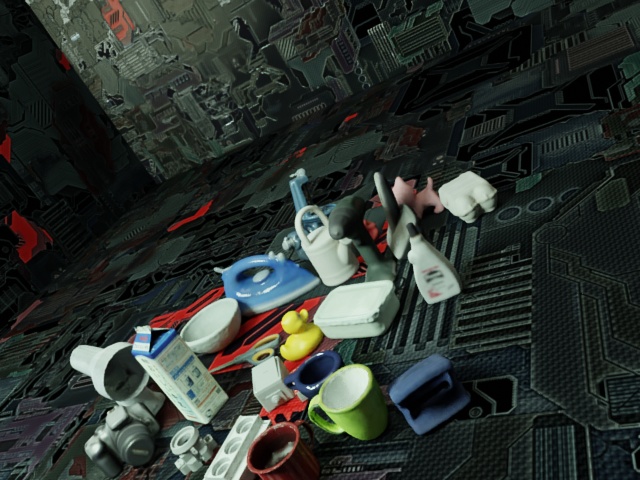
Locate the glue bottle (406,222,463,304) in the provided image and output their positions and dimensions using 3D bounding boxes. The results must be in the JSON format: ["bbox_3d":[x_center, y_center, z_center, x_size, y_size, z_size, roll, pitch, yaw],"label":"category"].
[{"bbox_3d":[0.200,0.038,1.070,0.078,0.173,0.037,-25,23,14],"label":"glue bottle"}]

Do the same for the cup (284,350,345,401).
[{"bbox_3d":[0.005,0.254,0.973,0.117,0.095,0.092,-21,25,24],"label":"cup"}]

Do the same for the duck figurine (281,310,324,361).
[{"bbox_3d":[-0.050,0.191,1.186,0.077,0.086,0.105,0,38,52],"label":"duck figurine"}]

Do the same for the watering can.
[{"bbox_3d":[0.014,0.003,1.353,0.172,0.194,0.101,-17,26,31],"label":"watering can"}]

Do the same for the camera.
[{"bbox_3d":[-0.396,0.406,1.157,0.143,0.101,0.136,-40,24,-20],"label":"camera"}]

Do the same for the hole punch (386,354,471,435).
[{"bbox_3d":[0.152,0.219,0.863,0.108,0.091,0.101,-33,22,-4],"label":"hole punch"}]

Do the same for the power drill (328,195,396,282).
[{"bbox_3d":[0.088,0.004,1.239,0.075,0.209,0.229,-24,23,17],"label":"power drill"}]

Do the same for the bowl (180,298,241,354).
[{"bbox_3d":[-0.253,0.222,1.395,0.167,0.075,0.167,-26,23,12],"label":"bowl"}]

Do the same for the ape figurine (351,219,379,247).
[{"bbox_3d":[0.103,-0.027,1.438,0.078,0.092,0.076,-30,22,4],"label":"ape figurine"}]

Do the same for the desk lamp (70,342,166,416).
[{"bbox_3d":[-0.441,0.316,1.255,0.202,0.214,0.118,-10,31,42],"label":"desk lamp"}]

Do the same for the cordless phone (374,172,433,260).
[{"bbox_3d":[0.169,-0.058,1.295,0.094,0.185,0.147,-30,22,2],"label":"cordless phone"}]

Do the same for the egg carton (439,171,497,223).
[{"bbox_3d":[0.339,-0.100,1.320,0.107,0.069,0.150,-31,22,2],"label":"egg carton"}]

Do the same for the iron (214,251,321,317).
[{"bbox_3d":[-0.139,0.091,1.435,0.257,0.142,0.118,-21,24,23],"label":"iron"}]

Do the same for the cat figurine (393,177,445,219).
[{"bbox_3d":[0.229,-0.108,1.412,0.127,0.118,0.067,-26,23,14],"label":"cat figurine"}]

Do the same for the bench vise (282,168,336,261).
[{"bbox_3d":[-0.029,-0.066,1.519,0.121,0.220,0.208,-14,28,35],"label":"bench vise"}]
